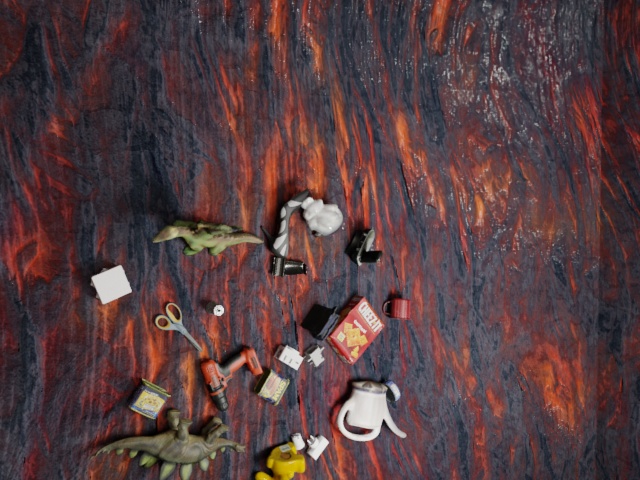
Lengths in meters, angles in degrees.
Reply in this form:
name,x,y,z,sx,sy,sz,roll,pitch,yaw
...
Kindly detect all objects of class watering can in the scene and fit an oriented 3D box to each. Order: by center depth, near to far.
name,x,y,z,sx,sy,sz,roll,pitch,yaw
watering can,0.214,0.670,2.017,0.346,0.104,0.226,15,81,-30

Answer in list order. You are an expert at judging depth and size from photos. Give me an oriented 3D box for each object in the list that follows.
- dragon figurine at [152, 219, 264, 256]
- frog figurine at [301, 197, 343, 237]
name,x,y,z,sx,sy,sz,roll,pitch,yaw
dragon figurine,-0.323,-0.013,1.622,0.411,0.241,0.122,-1,87,-30
frog figurine,0.006,-0.096,1.898,0.138,0.124,0.156,-33,120,-7
